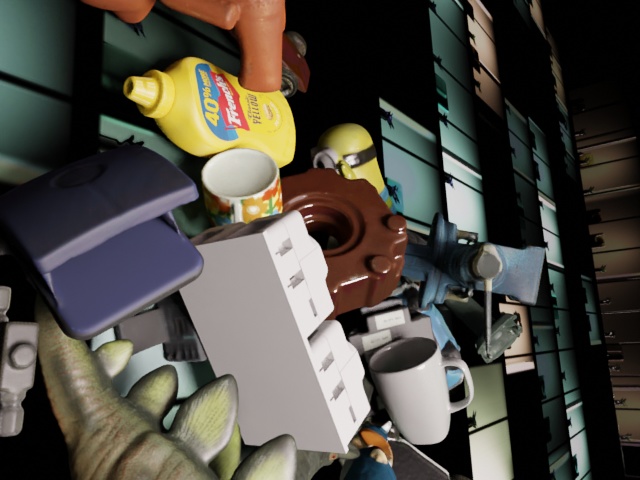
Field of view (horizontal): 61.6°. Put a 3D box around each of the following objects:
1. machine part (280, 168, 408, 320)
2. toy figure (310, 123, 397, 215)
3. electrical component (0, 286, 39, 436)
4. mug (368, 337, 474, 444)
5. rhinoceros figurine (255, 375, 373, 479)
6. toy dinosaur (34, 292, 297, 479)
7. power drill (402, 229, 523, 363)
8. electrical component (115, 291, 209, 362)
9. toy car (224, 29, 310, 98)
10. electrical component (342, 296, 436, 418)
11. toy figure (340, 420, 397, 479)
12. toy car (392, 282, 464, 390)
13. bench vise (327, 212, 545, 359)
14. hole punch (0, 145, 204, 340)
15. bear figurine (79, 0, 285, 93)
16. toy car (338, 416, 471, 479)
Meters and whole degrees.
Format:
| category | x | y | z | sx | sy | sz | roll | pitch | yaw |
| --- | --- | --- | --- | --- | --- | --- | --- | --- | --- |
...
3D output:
| category | x | y | z | sx | sy | sz | roll | pitch | yaw |
| --- | --- | --- | --- | --- | --- | --- | --- | --- | --- |
| machine part | -0.001 | -0.002 | 0.546 | 0.056 | 0.179 | 0.179 | 96 | 15 | -48 |
| toy figure | 0.050 | -0.066 | 0.712 | 0.089 | 0.082 | 0.180 | -49 | 119 | -36 |
| electrical component | -0.201 | 0.074 | 0.339 | 0.021 | 0.063 | 0.094 | 17 | 66 | -50 |
| mug | 0.121 | 0.173 | 0.613 | 0.081 | 0.110 | 0.107 | -49 | 124 | -65 |
| rhinoceros figurine | -0.004 | 0.192 | 0.545 | 0.190 | 0.112 | 0.073 | -27 | 105 | -62 |
| toy dinosaur | -0.107 | 0.201 | 0.372 | 0.198 | 0.105 | 0.471 | -31 | 91 | -41 |
| power drill | 0.190 | 0.080 | 0.799 | 0.086 | 0.208 | 0.231 | -49 | 142 | -2 |
| electrical component | -0.116 | 0.068 | 0.475 | 0.119 | 0.048 | 0.074 | -7 | 87 | -56 |
| toy car | -0.084 | -0.240 | 0.596 | 0.202 | 0.053 | 0.089 | 41 | 39 | -37 |
| electrical component | 0.086 | 0.141 | 0.679 | 0.115 | 0.058 | 0.134 | -10 | 93 | -15 |
| toy figure | 0.051 | 0.233 | 0.556 | 0.058 | 0.064 | 0.154 | 45 | 7 | -3 |
| toy car | 0.132 | 0.139 | 0.771 | 0.161 | 0.109 | 0.103 | 63 | 11 | 3 |
| bench vise | 0.123 | 0.025 | 0.630 | 0.223 | 0.241 | 0.128 | -38 | 138 | -77 |
| hole punch | -0.149 | -0.015 | 0.359 | 0.142 | 0.092 | 0.116 | -34 | 66 | -27 |
| bear figurine | -0.128 | -0.213 | 0.469 | 0.131 | 0.196 | 0.120 | 95 | -7 | -59 |
| toy car | 0.110 | 0.290 | 0.650 | 0.202 | 0.056 | 0.073 | 34 | 51 | 10 |
